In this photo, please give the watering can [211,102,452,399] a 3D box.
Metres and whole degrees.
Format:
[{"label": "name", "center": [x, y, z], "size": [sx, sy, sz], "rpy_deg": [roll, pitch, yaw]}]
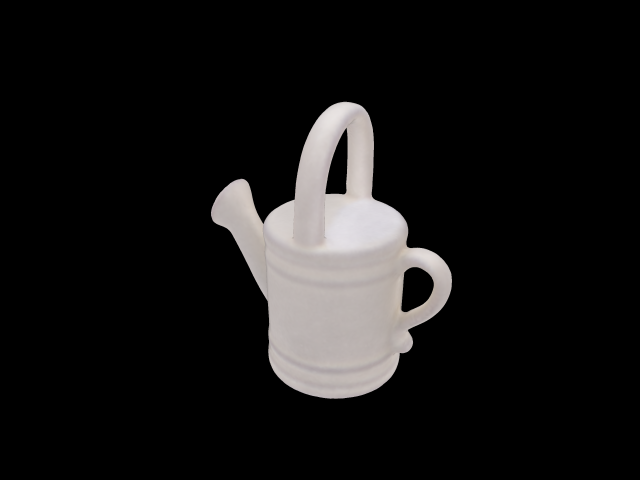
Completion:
[{"label": "watering can", "center": [0.003, 0.002, 0.398], "size": [0.172, 0.194, 0.101], "rpy_deg": [3, 27, 6]}]
